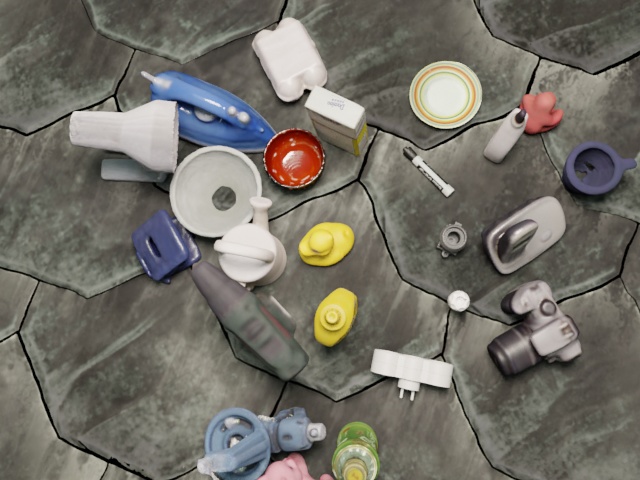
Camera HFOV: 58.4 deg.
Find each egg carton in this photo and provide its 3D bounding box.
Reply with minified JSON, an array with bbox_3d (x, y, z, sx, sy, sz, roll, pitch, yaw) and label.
[{"bbox_3d":[-0.055,-0.337,1.071,0.107,0.069,0.150,-28,81,0],"label":"egg carton"}]

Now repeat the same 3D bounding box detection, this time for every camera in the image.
[{"bbox_3d":[0.348,0.158,0.962,0.137,0.101,0.143,-29,81,0],"label":"camera"}]

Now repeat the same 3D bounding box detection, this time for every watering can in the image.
[{"bbox_3d":[-0.120,0.015,0.968,0.101,0.194,0.173,-8,82,3],"label":"watering can"}]

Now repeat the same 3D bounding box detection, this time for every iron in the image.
[{"bbox_3d":[-0.195,-0.235,1.032,0.258,0.141,0.119,21,85,7],"label":"iron"}]

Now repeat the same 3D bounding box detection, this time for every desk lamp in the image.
[{"bbox_3d":[-0.321,-0.167,0.996,0.203,0.213,0.118,1,83,5],"label":"desk lamp"}]

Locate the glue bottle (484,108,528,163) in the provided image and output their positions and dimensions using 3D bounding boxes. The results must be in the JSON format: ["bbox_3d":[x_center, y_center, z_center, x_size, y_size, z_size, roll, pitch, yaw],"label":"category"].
[{"bbox_3d":[0.324,-0.188,0.972,0.037,0.173,0.078,29,86,8],"label":"glue bottle"}]

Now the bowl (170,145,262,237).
[{"bbox_3d":[-0.182,-0.083,1.045,0.167,0.075,0.167,-1,83,4],"label":"bowl"}]

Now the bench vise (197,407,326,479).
[{"bbox_3d":[-0.104,0.315,0.915,0.207,0.220,0.121,-28,81,0],"label":"bench vise"}]

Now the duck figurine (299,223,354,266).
[{"bbox_3d":[0.009,0.004,1.014,0.104,0.086,0.077,-21,81,1],"label":"duck figurine"}]

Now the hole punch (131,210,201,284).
[{"bbox_3d":[-0.283,0.014,1.032,0.101,0.091,0.108,-31,81,0],"label":"hole punch"}]

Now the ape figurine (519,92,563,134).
[{"bbox_3d":[0.391,-0.232,1.014,0.076,0.092,0.078,-40,81,-1],"label":"ape figurine"}]

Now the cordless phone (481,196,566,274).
[{"bbox_3d":[0.348,-0.017,0.942,0.147,0.185,0.094,-37,81,-1],"label":"cordless phone"}]

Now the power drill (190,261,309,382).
[{"bbox_3d":[-0.107,0.131,0.944,0.075,0.208,0.229,-45,82,-2],"label":"power drill"}]

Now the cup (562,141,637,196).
[{"bbox_3d":[0.472,-0.117,0.992,0.117,0.095,0.092,-8,82,3],"label":"cup"}]

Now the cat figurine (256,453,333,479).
[{"bbox_3d":[-0.042,0.408,0.950,0.127,0.118,0.067,31,86,8],"label":"cat figurine"}]
